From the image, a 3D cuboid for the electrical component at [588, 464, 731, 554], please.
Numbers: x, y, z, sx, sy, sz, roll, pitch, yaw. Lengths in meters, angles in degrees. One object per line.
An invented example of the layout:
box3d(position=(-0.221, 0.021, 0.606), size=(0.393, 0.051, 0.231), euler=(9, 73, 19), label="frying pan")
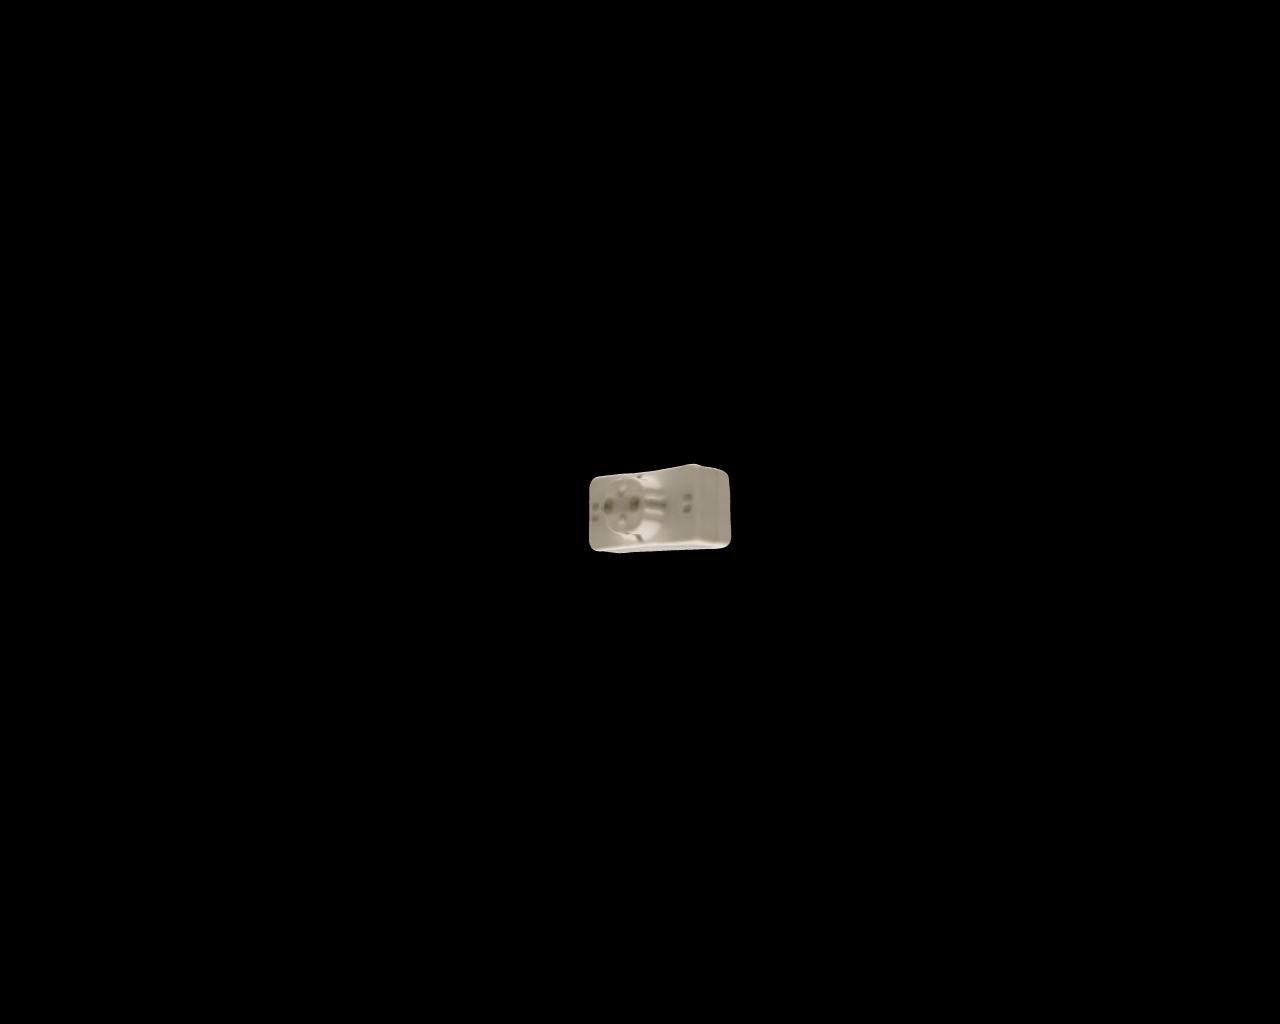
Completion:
box3d(position=(0.001, -0.003, 0.650), size=(0.083, 0.047, 0.076), euler=(-5, -9, 36), label="electrical component")
